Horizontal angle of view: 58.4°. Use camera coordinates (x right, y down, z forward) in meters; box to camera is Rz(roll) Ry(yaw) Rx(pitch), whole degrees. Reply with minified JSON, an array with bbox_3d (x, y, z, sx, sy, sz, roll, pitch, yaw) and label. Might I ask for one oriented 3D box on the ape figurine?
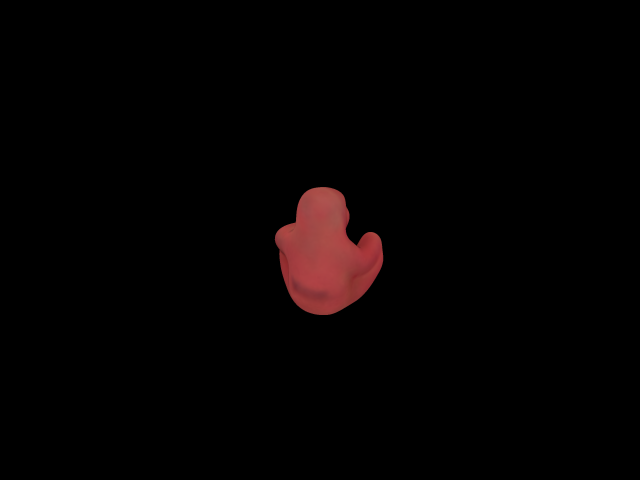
[{"bbox_3d":[0.004,0.001,0.400,0.077,0.092,0.076,20,50,18],"label":"ape figurine"}]
